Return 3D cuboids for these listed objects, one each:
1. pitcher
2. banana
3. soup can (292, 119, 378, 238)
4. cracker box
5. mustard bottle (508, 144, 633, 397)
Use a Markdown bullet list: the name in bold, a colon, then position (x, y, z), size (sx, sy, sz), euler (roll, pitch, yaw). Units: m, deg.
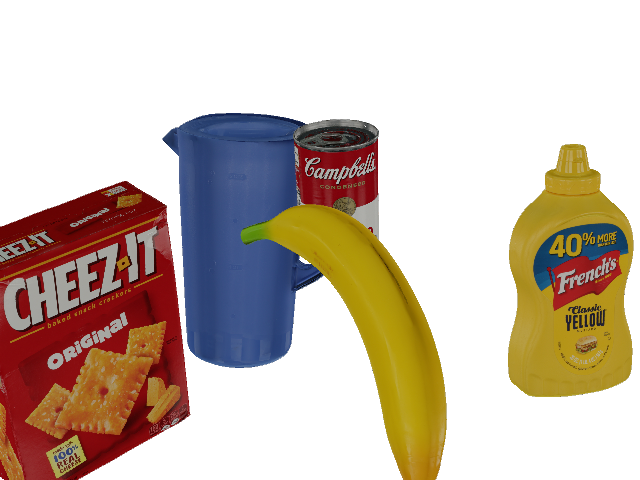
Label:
- **pitcher**: position (-0.068, 0.000, 1.063), size (0.144, 0.243, 0.149), euler (-9, 21, -31)
- **banana**: position (0.026, 0.043, 0.610), size (0.037, 0.198, 0.070), euler (2, -46, -46)
- **soup can**: position (0.013, -0.039, 0.860), size (0.068, 0.102, 0.068), euler (-2, 25, 1)
- **cracker box**: position (-0.194, 0.081, 0.858), size (0.163, 0.214, 0.072), euler (-25, 37, -36)
- **mustard bottle**: position (0.193, 0.021, 0.822), size (0.096, 0.192, 0.058), euler (-6, 16, -12)
